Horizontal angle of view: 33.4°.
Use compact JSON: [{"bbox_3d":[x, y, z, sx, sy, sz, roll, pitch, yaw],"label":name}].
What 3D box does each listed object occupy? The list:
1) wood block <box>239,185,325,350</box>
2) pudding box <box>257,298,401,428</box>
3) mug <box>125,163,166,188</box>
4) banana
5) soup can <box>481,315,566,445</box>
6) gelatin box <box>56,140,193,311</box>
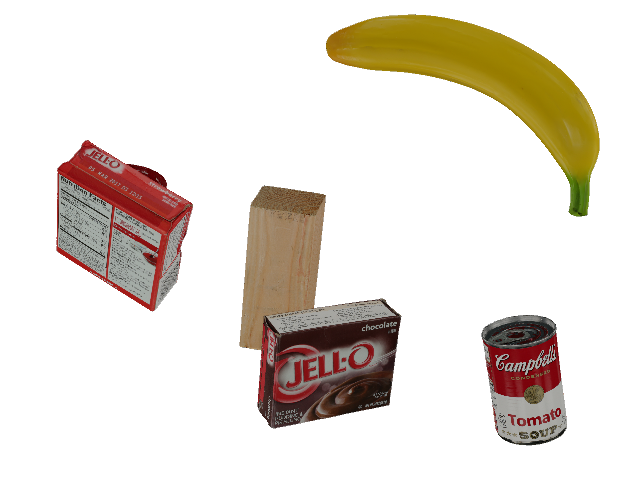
[{"bbox_3d":[-0.052,0.041,1.451,0.090,0.206,0.090,9,22,6],"label":"wood block"},{"bbox_3d":[0.006,0.100,0.881,0.113,0.090,0.039,-8,30,-25],"label":"pudding box"},{"bbox_3d":[-0.203,-0.028,1.085,0.093,0.081,0.117,5,28,-3],"label":"mug"},{"bbox_3d":[0.095,-0.096,0.649,0.198,0.069,0.037,36,-3,19],"label":"banana"},{"bbox_3d":[0.189,0.129,0.988,0.068,0.102,0.068,-10,17,3],"label":"soup can"},{"bbox_3d":[-0.116,-0.008,0.624,0.073,0.030,0.089,31,-36,7],"label":"gelatin box"}]
